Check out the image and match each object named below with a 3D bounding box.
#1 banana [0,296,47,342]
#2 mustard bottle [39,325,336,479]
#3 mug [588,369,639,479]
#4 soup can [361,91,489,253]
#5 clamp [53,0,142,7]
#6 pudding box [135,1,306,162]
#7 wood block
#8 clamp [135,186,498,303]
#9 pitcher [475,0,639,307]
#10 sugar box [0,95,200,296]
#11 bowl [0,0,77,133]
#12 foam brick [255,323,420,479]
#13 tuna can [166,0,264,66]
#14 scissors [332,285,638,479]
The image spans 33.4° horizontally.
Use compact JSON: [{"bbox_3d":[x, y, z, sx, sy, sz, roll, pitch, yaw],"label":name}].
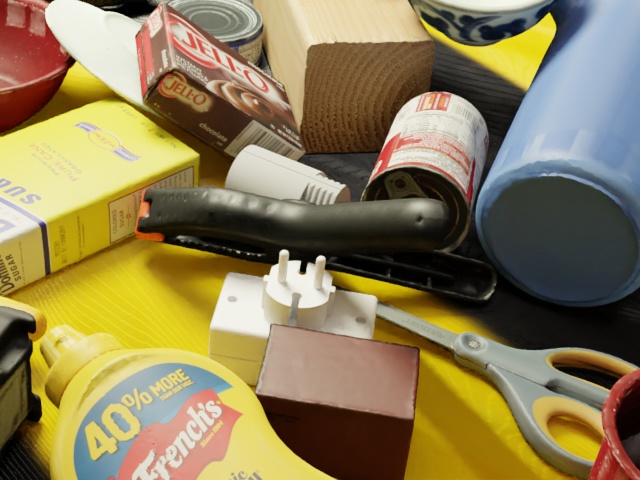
[{"bbox_3d":[-0.240,0.052,0.529,0.197,0.037,0.070,-11,32,-27],"label":"banana"},{"bbox_3d":[-0.059,0.102,0.461,0.096,0.058,0.192,-36,61,-27],"label":"mustard bottle"},{"bbox_3d":[0.173,0.113,0.485,0.117,0.081,0.093,-18,44,-29],"label":"mug"},{"bbox_3d":[0.070,-0.044,0.683,0.068,0.068,0.102,14,37,8],"label":"soup can"},{"bbox_3d":[-0.148,-0.217,0.894,0.171,0.039,0.120,-13,30,-17],"label":"clamp"},{"bbox_3d":[-0.068,-0.098,0.710,0.113,0.039,0.090,33,25,-33],"label":"pudding box"},{"bbox_3d":[0.011,-0.159,0.805,0.090,0.090,0.206,-3,39,-12],"label":"wood block"},{"bbox_3d":[-0.004,0.001,0.603,0.210,0.164,0.036,6,78,26],"label":"clamp"},{"bbox_3d":[0.195,-0.061,0.691,0.149,0.145,0.242,7,38,26],"label":"pitcher"},{"bbox_3d":[-0.168,-0.026,0.639,0.093,0.048,0.175,34,43,31],"label":"sugar box"},{"bbox_3d":[-0.244,-0.117,0.733,0.162,0.055,0.162,6,36,-5],"label":"bowl"},{"bbox_3d":[0.007,0.081,0.523,0.078,0.053,0.051,10,38,3],"label":"foam brick"},{"bbox_3d":[-0.087,-0.160,0.836,0.086,0.034,0.086,5,37,-4],"label":"tuna can"},{"bbox_3d":[0.086,0.074,0.575,0.202,0.016,0.096,13,38,8],"label":"scissors"}]
